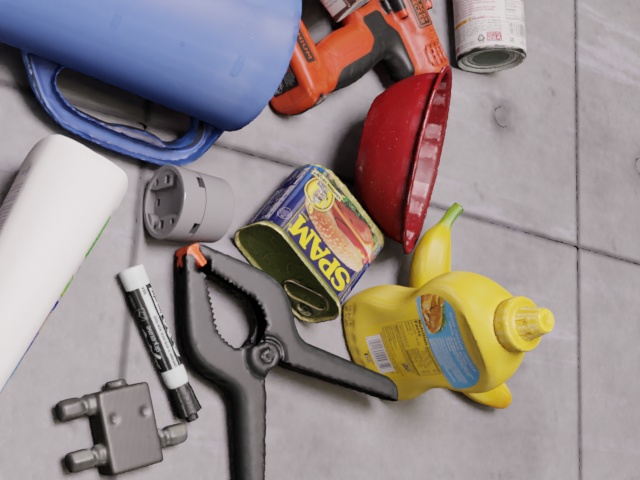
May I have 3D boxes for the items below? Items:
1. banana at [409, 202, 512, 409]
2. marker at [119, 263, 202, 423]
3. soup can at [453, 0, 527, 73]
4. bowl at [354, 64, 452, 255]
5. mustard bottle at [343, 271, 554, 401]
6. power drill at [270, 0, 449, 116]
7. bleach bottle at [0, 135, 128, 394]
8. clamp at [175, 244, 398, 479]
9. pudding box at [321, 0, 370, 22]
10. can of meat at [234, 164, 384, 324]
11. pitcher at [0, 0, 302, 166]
[{"bbox_3d":[0.117,0.071,0.928,0.069,0.037,0.198,-18,108,-7],"label":"banana"},{"bbox_3d":[-0.115,0.076,0.776,0.020,0.020,0.121,-26,96,-38],"label":"marker"},{"bbox_3d":[0.161,-0.219,1.021,0.068,0.069,0.102,5,77,-37],"label":"soup can"},{"bbox_3d":[0.066,-0.071,0.893,0.055,0.162,0.162,12,66,11],"label":"bowl"},{"bbox_3d":[0.103,0.073,0.833,0.058,0.192,0.096,-26,96,-38],"label":"mustard bottle"},{"bbox_3d":[0.017,-0.197,0.912,0.187,0.057,0.184,-28,94,-37],"label":"power drill"},{"bbox_3d":[-0.209,0.058,0.669,0.068,0.103,0.250,30,69,-16],"label":"bleach bottle"},{"bbox_3d":[-0.050,0.098,0.808,0.164,0.036,0.210,-46,105,-26],"label":"clamp"},{"bbox_3d":[0.028,-0.244,0.877,0.090,0.039,0.113,53,50,-6],"label":"pudding box"},{"bbox_3d":[-0.006,0.001,0.853,0.102,0.058,0.083,51,52,-18],"label":"can of meat"},{"bbox_3d":[-0.148,-0.161,0.743,0.242,0.145,0.149,15,59,-31],"label":"pitcher"}]
